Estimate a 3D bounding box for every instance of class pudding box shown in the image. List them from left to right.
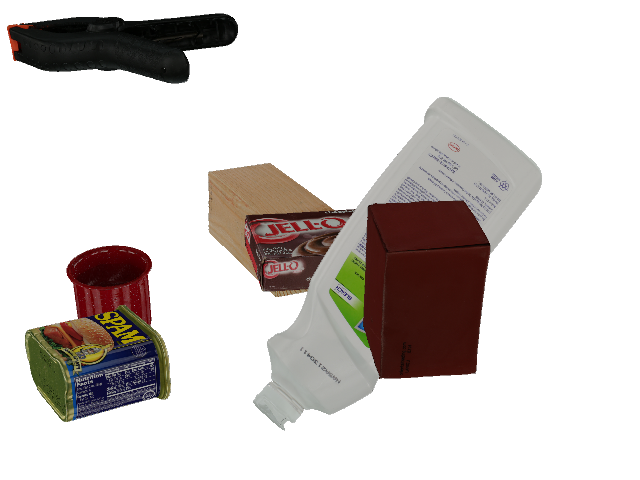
[{"bbox_3d":[-0.006,0.007,0.952,0.113,0.039,0.090,-2,27,-14],"label":"pudding box"}]

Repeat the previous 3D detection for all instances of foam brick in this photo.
[{"bbox_3d":[0.052,0.024,0.543,0.053,0.078,0.051,-2,31,-7],"label":"foam brick"}]

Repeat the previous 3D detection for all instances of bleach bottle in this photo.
[{"bbox_3d":[0.041,0.022,0.745,0.103,0.250,0.068,39,-11,14],"label":"bleach bottle"}]

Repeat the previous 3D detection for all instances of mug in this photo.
[{"bbox_3d":[-0.242,0.059,1.201,0.117,0.081,0.093,23,37,35],"label":"mug"}]

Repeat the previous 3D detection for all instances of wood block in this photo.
[{"bbox_3d":[-0.059,-0.018,1.307,0.090,0.090,0.206,-10,26,-25],"label":"wood block"}]

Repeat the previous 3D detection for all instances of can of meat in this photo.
[{"bbox_3d":[-0.179,0.097,0.848,0.083,0.057,0.102,-12,22,-30],"label":"can of meat"}]

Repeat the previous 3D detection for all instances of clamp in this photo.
[{"bbox_3d":[-0.149,-0.150,0.804,0.172,0.039,0.120,10,22,21],"label":"clamp"}]
